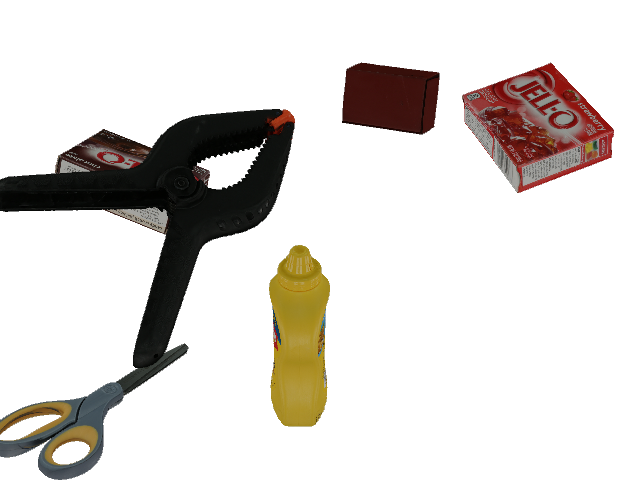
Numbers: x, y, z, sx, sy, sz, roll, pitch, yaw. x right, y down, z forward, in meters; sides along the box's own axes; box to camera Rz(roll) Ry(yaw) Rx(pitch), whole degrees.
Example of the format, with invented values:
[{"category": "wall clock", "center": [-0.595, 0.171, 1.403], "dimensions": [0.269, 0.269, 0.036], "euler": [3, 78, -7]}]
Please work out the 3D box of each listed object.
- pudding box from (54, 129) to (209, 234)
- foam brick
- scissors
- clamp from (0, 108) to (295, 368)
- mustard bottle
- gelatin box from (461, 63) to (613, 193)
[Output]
[{"category": "pudding box", "center": [-0.166, -0.054, 0.946], "dimensions": [0.113, 0.039, 0.090], "euler": [20, 23, 7]}, {"category": "foam brick", "center": [0.064, -0.130, 0.977], "dimensions": [0.078, 0.051, 0.053], "euler": [11, 18, 17]}, {"category": "scissors", "center": [-0.167, 0.138, 0.868], "dimensions": [0.201, 0.016, 0.096], "euler": [-18, 37, -36]}, {"category": "clamp", "center": [-0.092, -0.019, 0.717], "dimensions": [0.209, 0.165, 0.036], "euler": [-30, -21, -24]}, {"category": "mustard bottle", "center": [-0.020, 0.084, 1.036], "dimensions": [0.058, 0.192, 0.096], "euler": [2, 38, 0]}, {"category": "gelatin box", "center": [0.151, -0.081, 0.749], "dimensions": [0.073, 0.030, 0.089], "euler": [-20, 46, -7]}]
